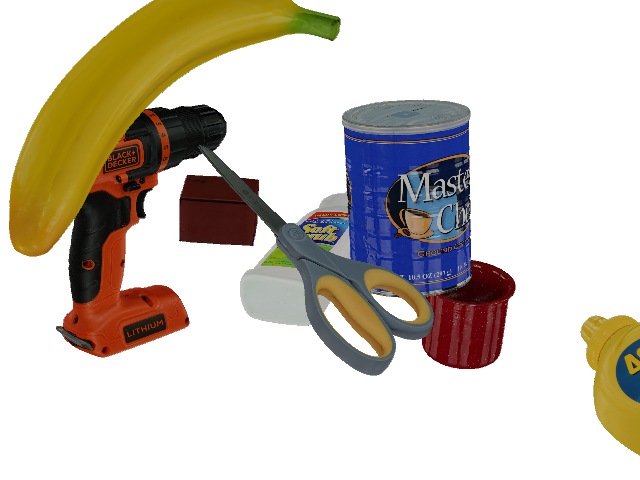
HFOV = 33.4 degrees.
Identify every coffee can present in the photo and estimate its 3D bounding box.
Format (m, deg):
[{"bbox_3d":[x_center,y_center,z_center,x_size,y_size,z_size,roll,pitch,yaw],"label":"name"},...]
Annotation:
[{"bbox_3d":[0.072,-0.037,0.874,0.103,0.140,0.103,-3,18,1],"label":"coffee can"}]

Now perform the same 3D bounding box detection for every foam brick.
[{"bbox_3d":[-0.102,-0.031,1.085,0.078,0.051,0.053,4,30,0],"label":"foam brick"}]

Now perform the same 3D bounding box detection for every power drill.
[{"bbox_3d":[-0.150,-0.012,0.865,0.184,0.188,0.057,-18,26,-40],"label":"power drill"}]

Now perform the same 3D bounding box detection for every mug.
[{"bbox_3d":[0.143,0.070,1.087,0.093,0.081,0.117,-3,28,-11],"label":"mug"}]

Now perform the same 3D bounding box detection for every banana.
[{"bbox_3d":[-0.081,-0.074,0.505,0.070,0.197,0.037,39,-23,24],"label":"banana"}]

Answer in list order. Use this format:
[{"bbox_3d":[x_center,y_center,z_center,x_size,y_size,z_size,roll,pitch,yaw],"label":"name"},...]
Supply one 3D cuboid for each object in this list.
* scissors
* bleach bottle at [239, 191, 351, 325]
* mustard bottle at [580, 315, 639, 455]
[{"bbox_3d":[0.001,0.004,0.689,0.096,0.016,0.202,-4,47,-36],"label":"scissors"},{"bbox_3d":[-0.005,0.007,1.316,0.103,0.068,0.250,7,33,18],"label":"bleach bottle"},{"bbox_3d":[0.216,0.096,0.616,0.096,0.058,0.192,-19,31,-18],"label":"mustard bottle"}]
